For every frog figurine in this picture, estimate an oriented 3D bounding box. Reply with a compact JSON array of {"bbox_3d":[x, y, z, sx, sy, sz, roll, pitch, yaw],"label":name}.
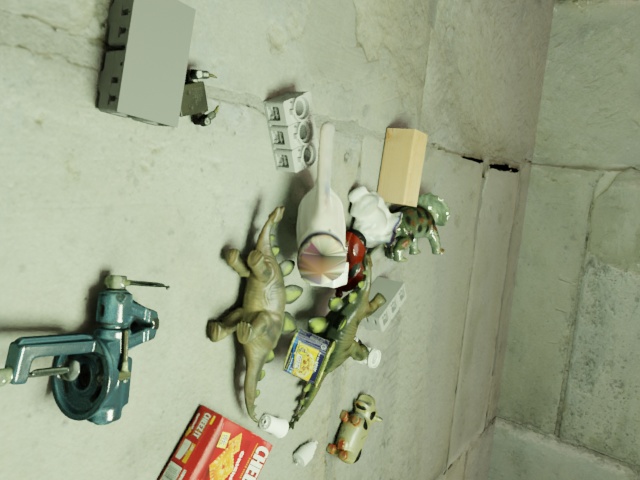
[{"bbox_3d":[0.125,-0.062,1.356,0.158,0.122,0.139,36,75,-13],"label":"frog figurine"}]

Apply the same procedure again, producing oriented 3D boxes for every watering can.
[{"bbox_3d":[0.003,-0.054,1.076,0.339,0.104,0.230,94,-4,-48],"label":"watering can"}]
